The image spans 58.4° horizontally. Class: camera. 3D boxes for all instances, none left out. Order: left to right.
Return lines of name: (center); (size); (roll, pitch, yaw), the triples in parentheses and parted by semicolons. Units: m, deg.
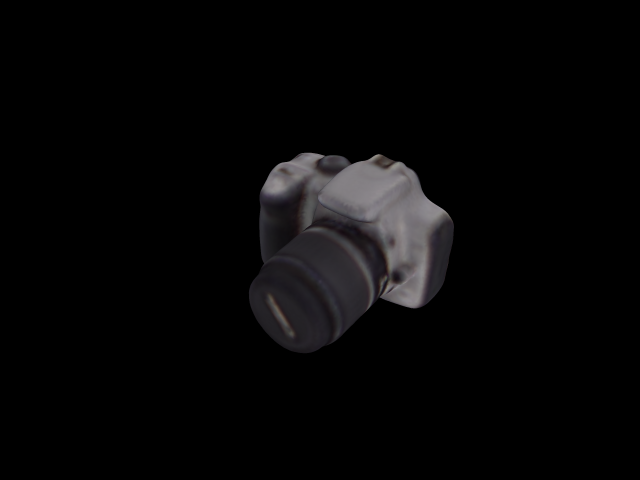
camera: (0.004, 0.001, 0.400); (0.142, 0.101, 0.137); (25, 45, 28)
